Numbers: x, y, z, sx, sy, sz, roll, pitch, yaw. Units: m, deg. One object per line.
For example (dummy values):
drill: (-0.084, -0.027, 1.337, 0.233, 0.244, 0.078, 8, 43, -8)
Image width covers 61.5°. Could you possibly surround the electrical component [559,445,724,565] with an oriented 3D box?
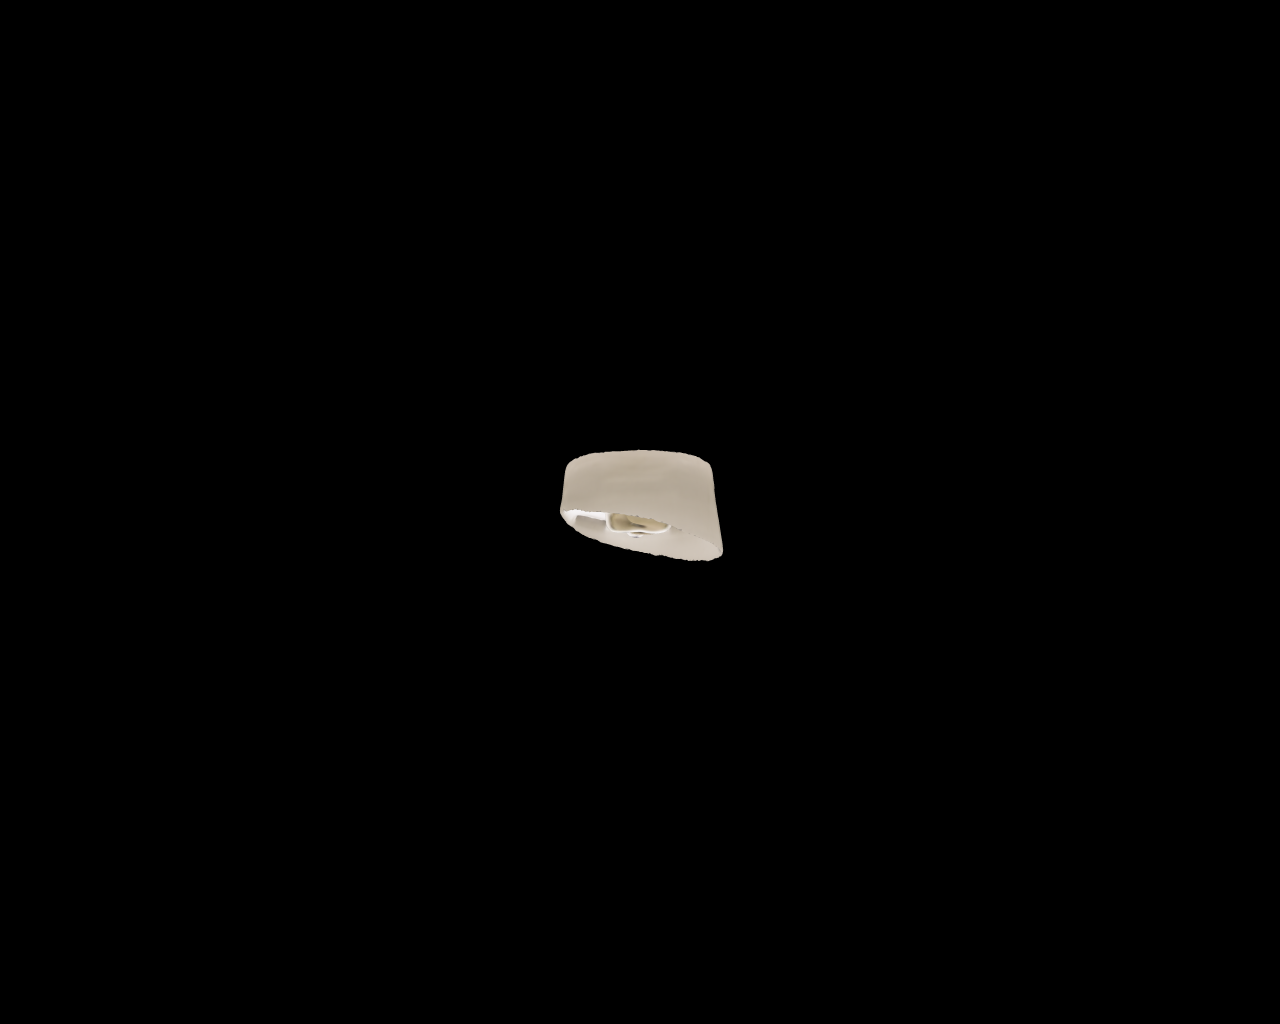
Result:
electrical component: (0.001, -0.003, 0.650, 0.099, 0.064, 0.099, 0, -14, 0)
